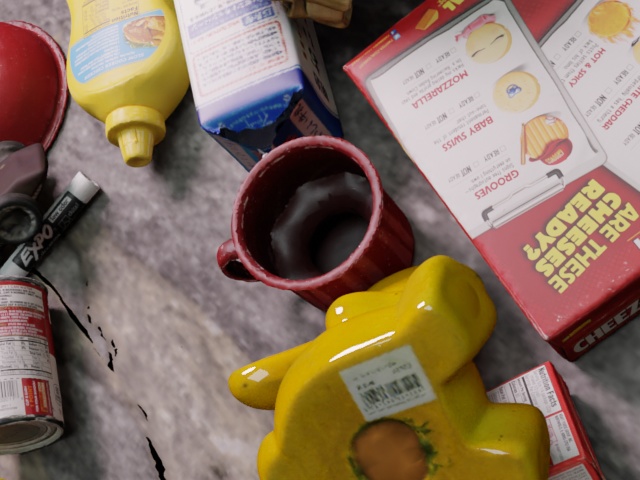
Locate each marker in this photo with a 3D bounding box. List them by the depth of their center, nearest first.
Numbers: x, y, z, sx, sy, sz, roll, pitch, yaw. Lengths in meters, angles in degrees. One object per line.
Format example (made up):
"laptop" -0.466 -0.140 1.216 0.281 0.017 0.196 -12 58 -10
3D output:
"marker" -0.202 0.003 0.760 0.020 0.020 0.121 40 91 31

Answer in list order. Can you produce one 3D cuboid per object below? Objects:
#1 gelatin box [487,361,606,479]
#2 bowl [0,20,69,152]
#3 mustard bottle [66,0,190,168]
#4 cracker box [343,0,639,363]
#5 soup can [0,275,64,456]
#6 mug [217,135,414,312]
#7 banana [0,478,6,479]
"gelatin box" 0.096 0.113 0.559 0.089 0.030 0.073 -27 31 13
"bowl" -0.274 -0.108 0.815 0.162 0.055 0.162 -9 67 21
"mustard bottle" -0.136 -0.140 0.760 0.096 0.058 0.191 -17 65 19
"cracker box" 0.138 -0.065 0.600 0.164 0.072 0.214 -38 61 9
"soup can" -0.208 0.083 0.705 0.069 0.068 0.102 -22 64 16
"mug" -0.004 0.001 0.633 0.117 0.081 0.093 -21 64 16
"banana" -0.274 0.159 0.712 0.198 0.070 0.037 18 38 19
